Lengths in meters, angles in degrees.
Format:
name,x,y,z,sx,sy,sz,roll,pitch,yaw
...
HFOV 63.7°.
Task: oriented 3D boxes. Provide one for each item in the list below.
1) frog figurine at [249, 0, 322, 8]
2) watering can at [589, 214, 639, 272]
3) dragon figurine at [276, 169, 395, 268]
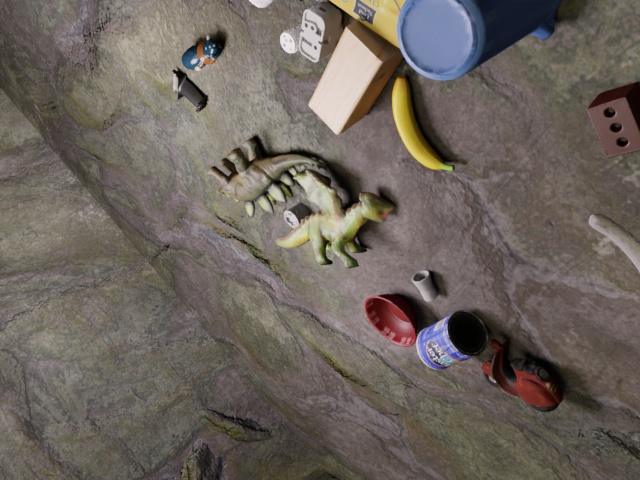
name,x,y,z,sx,sy,sz,roll,pitch,yaw
frog figurine,-0.072,-0.464,0.887,0.159,0.120,0.141,0,42,-16
watering can,0.534,0.096,0.718,0.351,0.219,0.105,28,53,30
dragon figurine,0.004,-0.063,1.258,0.411,0.239,0.124,7,29,39
